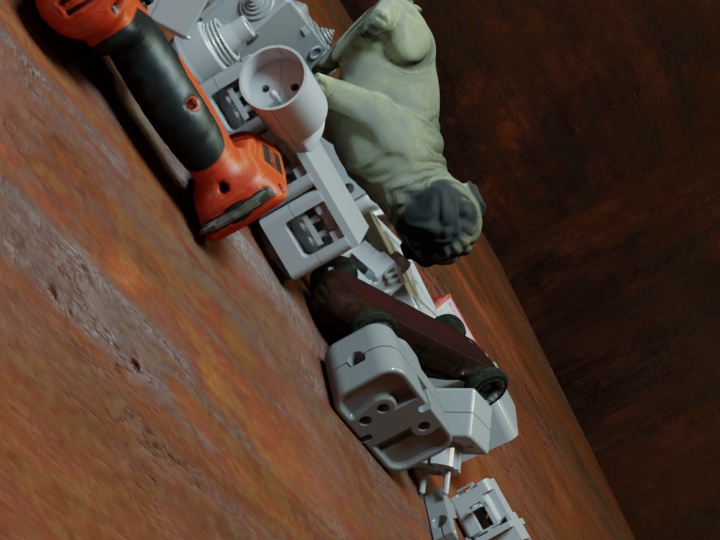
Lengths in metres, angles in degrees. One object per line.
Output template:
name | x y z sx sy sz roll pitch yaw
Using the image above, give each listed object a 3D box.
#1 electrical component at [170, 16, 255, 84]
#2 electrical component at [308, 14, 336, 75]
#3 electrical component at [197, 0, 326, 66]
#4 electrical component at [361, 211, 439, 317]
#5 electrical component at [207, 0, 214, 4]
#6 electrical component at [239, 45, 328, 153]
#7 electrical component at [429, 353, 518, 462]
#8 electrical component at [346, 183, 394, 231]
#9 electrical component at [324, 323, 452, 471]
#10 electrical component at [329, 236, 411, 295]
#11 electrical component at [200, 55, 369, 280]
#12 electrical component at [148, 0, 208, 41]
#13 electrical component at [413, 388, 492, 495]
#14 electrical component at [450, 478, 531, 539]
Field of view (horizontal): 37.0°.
electrical component | -0.108 -0.164 0.791 0.043 0.062 0.043 58 10 -17
electrical component | -0.070 -0.207 1.011 0.061 0.096 0.061 52 13 -39
electrical component | -0.084 -0.185 0.873 0.048 0.100 0.100 51 5 26
electrical component | 0.024 0.017 0.967 0.108 0.056 0.109 65 10 24
electrical component | -0.145 -0.272 0.970 0.081 0.043 0.043 66 11 27
electrical component | -0.044 -0.106 0.691 0.043 0.043 0.081 64 5 20
electrical component | 0.094 0.124 0.962 0.057 0.078 0.113 63 9 -4
electrical component | 0.000 -0.066 1.096 0.059 0.054 0.095 65 10 21
electrical component | 0.018 0.086 0.748 0.095 0.054 0.059 54 12 -36
electrical component | 0.000 0.000 0.891 0.055 0.066 0.048 43 -8 32
electrical component | -0.060 -0.074 0.778 0.150 0.062 0.089 60 9 -7
electrical component | -0.133 -0.212 0.751 0.061 0.096 0.061 24 26 -25
electrical component | 0.060 0.133 0.819 0.047 0.066 0.076 48 45 -55
electrical component | 0.106 0.207 0.891 0.063 0.042 0.081 62 9 18
